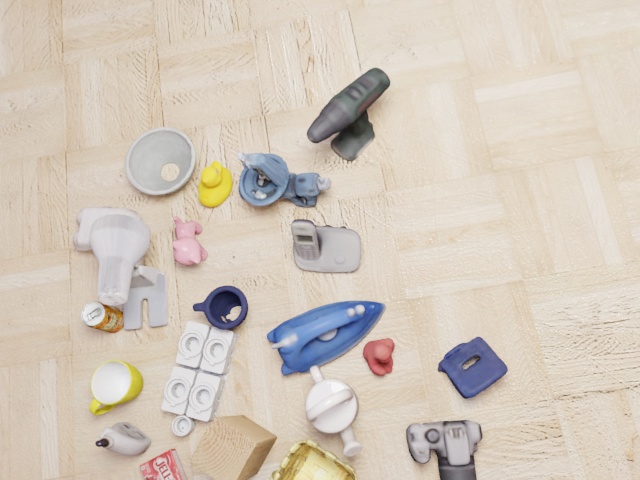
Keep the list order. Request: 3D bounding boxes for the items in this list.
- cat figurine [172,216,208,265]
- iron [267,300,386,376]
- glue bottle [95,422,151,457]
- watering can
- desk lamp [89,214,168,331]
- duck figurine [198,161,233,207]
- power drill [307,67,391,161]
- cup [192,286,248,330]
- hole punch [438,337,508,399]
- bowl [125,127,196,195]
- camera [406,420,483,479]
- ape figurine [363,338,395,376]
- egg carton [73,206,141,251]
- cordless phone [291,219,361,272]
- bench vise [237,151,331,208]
[{"bbox_3d":[-0.294,0.007,1.254,0.067,0.118,0.127,-20,73,0],"label":"cat figurine"},{"bbox_3d":[0.017,0.176,1.164,0.258,0.141,0.118,-26,73,-2],"label":"iron"},{"bbox_3d":[-0.397,0.394,1.125,0.078,0.173,0.037,33,80,14],"label":"glue bottle"},{"bbox_3d":[0.027,0.323,1.094,0.172,0.194,0.101,39,81,14],"label":"watering can"},{"bbox_3d":[-0.397,0.071,1.196,0.118,0.214,0.203,-8,73,3],"label":"desk lamp"},{"bbox_3d":[-0.247,-0.132,1.305,0.077,0.086,0.105,20,77,11],"label":"duck figurine"},{"bbox_3d":[0.064,-0.259,1.248,0.075,0.208,0.230,39,81,15],"label":"power drill"},{"bbox_3d":[-0.203,0.150,1.217,0.117,0.095,0.092,-2,74,5],"label":"cup"},{"bbox_3d":[0.301,0.254,1.141,0.109,0.091,0.101,-34,74,-4],"label":"hole punch"},{"bbox_3d":[-0.360,-0.174,1.334,0.167,0.075,0.167,-1,74,5],"label":"bowl"},{"bbox_3d":[0.243,0.417,1.095,0.143,0.101,0.137,-6,74,4],"label":"camera"},{"bbox_3d":[0.124,0.232,1.164,0.076,0.092,0.078,37,81,14],"label":"ape figurine"},{"bbox_3d":[-0.484,-0.023,1.306,0.150,0.069,0.107,1,74,6],"label":"egg carton"},{"bbox_3d":[0.011,0.004,1.191,0.147,0.185,0.094,0,74,6],"label":"cordless phone"},{"bbox_3d":[-0.088,-0.145,1.224,0.207,0.220,0.121,-14,73,2],"label":"bench vise"}]
